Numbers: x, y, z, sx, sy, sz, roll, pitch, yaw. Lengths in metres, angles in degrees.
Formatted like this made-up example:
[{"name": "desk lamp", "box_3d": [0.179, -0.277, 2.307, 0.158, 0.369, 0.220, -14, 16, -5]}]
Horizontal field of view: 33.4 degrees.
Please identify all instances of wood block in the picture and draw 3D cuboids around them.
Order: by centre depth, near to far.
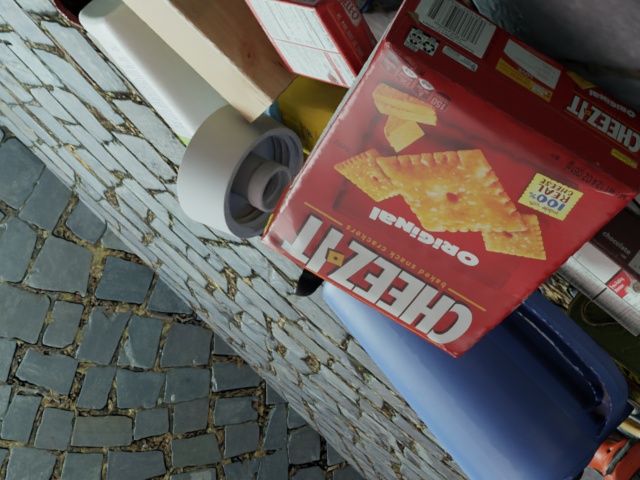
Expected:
[{"name": "wood block", "box_3d": [-0.090, -0.197, 0.799, 0.206, 0.090, 0.091, 43, 167, -8]}]

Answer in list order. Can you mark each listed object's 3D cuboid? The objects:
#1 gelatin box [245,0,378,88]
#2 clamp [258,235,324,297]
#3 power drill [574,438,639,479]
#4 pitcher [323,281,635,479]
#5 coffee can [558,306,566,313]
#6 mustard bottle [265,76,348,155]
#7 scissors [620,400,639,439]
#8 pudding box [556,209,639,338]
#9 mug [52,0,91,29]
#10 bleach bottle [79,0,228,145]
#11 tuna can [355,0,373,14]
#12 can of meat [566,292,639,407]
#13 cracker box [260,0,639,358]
[{"name": "gelatin box", "box_3d": [-0.003, -0.140, 0.706, 0.089, 0.030, 0.073, 24, 157, 49]}, {"name": "clamp", "box_3d": [-0.007, 0.001, 1.069, 0.165, 0.036, 0.209, 37, -157, 31]}, {"name": "power drill", "box_3d": [0.292, 0.241, 1.169, 0.188, 0.057, 0.184, 24, 157, 53]}, {"name": "pitcher", "box_3d": [0.121, 0.086, 0.836, 0.243, 0.149, 0.145, 47, -171, 14]}, {"name": "coffee can", "box_3d": [0.189, 0.140, 0.959, 0.103, 0.140, 0.103, 39, 167, 11]}, {"name": "mustard bottle", "box_3d": [-0.015, -0.114, 0.915, 0.192, 0.058, 0.096, 33, 163, 33]}, {"name": "scissors", "box_3d": [0.269, 0.160, 1.069, 0.096, 0.016, 0.202, 44, 167, -11]}, {"name": "pudding box", "box_3d": [0.202, 0.013, 0.746, 0.113, 0.039, 0.090, 41, 167, 10]}, {"name": "mug", "box_3d": [-0.197, -0.240, 0.995, 0.117, 0.093, 0.082, 5, -171, -17]}, {"name": "bleach bottle", "box_3d": [-0.111, -0.116, 0.963, 0.250, 0.068, 0.103, 55, 170, -28]}, {"name": "tuna can", "box_3d": [-0.004, -0.180, 0.728, 0.086, 0.033, 0.086, 39, 166, 11]}, {"name": "can of meat", "box_3d": [0.240, 0.082, 0.820, 0.102, 0.057, 0.084, 37, 169, 23]}, {"name": "cracker box", "box_3d": [0.075, -0.032, 0.664, 0.164, 0.072, 0.214, 31, 141, -3]}]
